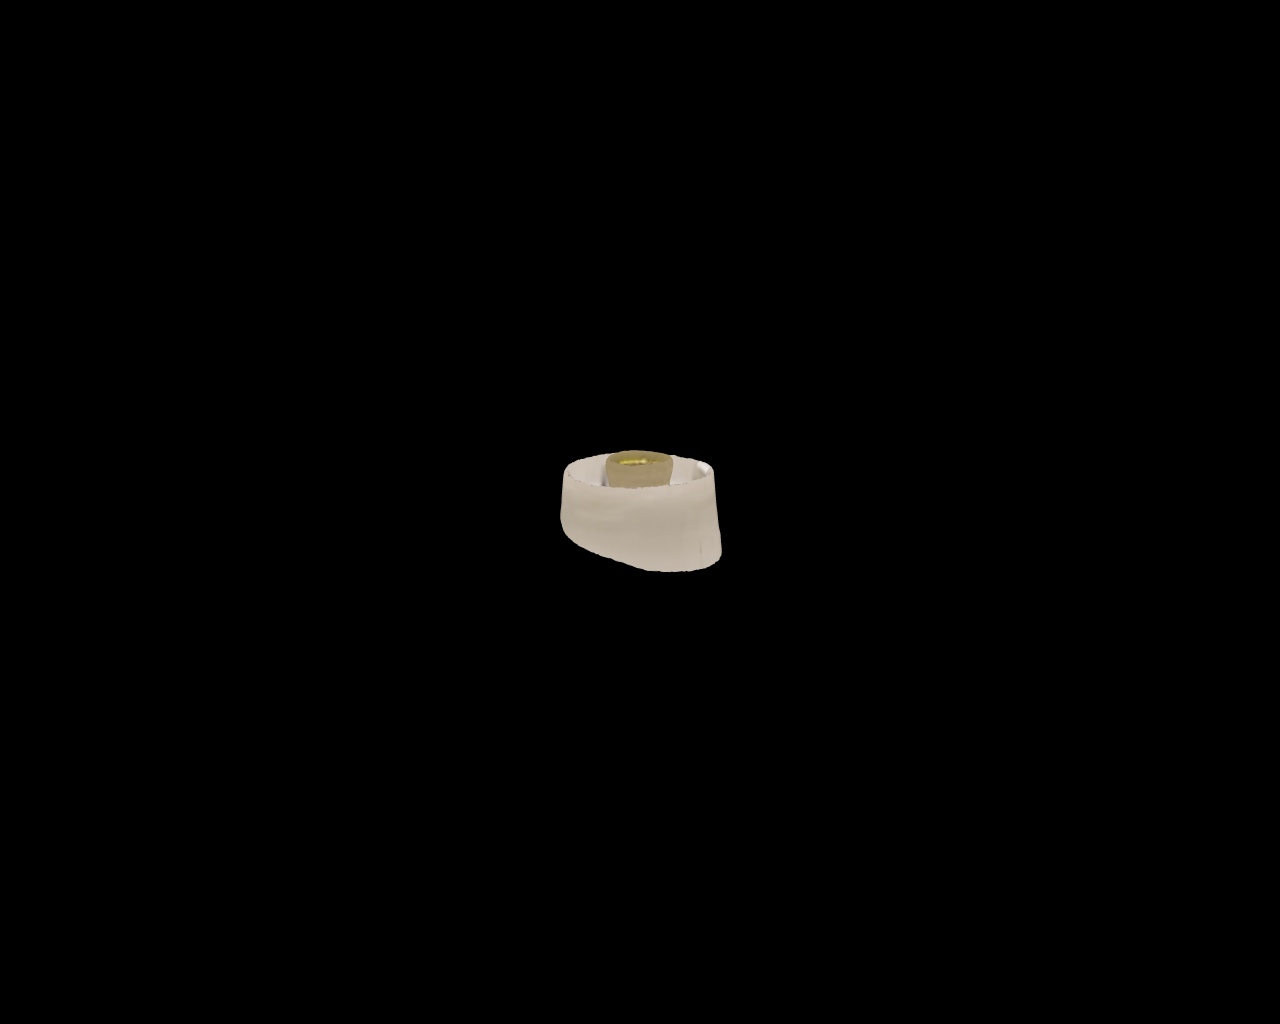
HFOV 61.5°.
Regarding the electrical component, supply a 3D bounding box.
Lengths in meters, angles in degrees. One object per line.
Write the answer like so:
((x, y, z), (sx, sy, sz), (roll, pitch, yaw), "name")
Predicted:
((0.001, -0.003, 0.650), (0.099, 0.064, 0.099), (0, 16, 0), "electrical component")
